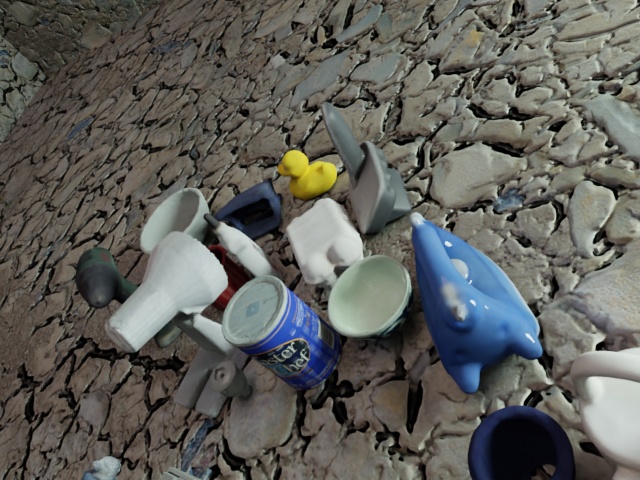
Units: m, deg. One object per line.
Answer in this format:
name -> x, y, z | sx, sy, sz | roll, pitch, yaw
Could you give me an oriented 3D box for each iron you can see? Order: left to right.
iron -> 0.150, 0.041, 0.680 | 0.118, 0.142, 0.258 | -33, 40, 13

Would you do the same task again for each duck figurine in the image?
duck figurine -> -0.028, -0.127, 1.035 | 0.104, 0.086, 0.077 | -9, 49, 35

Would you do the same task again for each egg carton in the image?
egg carton -> 0.008, 0.003, 0.897 | 0.107, 0.070, 0.150 | -37, 39, 9

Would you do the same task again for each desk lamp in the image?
desk lamp -> -0.200, 0.123, 0.851 | 0.117, 0.214, 0.203 | 2, 56, 42

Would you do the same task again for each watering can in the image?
watering can -> 0.262, 0.130, 0.458 | 0.100, 0.195, 0.173 | -14, 47, 31

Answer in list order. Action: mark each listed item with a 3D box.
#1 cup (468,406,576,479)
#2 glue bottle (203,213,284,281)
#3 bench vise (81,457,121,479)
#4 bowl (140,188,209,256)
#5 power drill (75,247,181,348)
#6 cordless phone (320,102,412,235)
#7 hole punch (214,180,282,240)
cup -> 0.190, 0.222, 0.517 | 0.091, 0.095, 0.118 | -4, 53, 39
glue bottle -> -0.128, 0.012, 0.923 | 0.037, 0.174, 0.078 | -44, 38, 0
bench vise -> -0.373, 0.372, 0.768 | 0.121, 0.220, 0.207 | 4, 58, 43
bowl -> -0.281, -0.021, 1.167 | 0.167, 0.075, 0.167 | -23, 43, 24
power drill -> -0.334, 0.098, 0.995 | 0.076, 0.209, 0.228 | -48, 39, -6
cordless phone -> 0.052, -0.111, 0.870 | 0.094, 0.186, 0.147 | -32, 40, 14
hole punch -> -0.135, -0.064, 1.066 | 0.108, 0.091, 0.101 | -26, 42, 21
